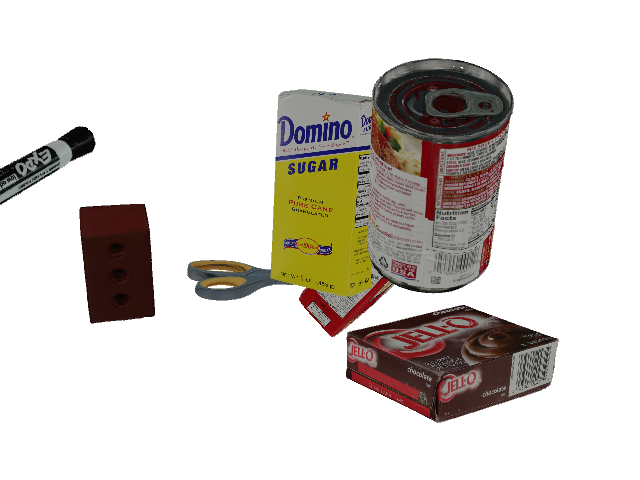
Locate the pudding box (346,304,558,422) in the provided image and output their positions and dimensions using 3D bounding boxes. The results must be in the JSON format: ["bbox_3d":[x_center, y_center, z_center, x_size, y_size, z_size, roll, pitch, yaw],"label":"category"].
[{"bbox_3d":[0.087,0.079,0.709,0.113,0.039,0.090,-7,18,-38],"label":"pudding box"}]

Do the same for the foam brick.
[{"bbox_3d":[-0.159,0.017,0.839,0.053,0.078,0.051,-6,27,-10],"label":"foam brick"}]

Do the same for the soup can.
[{"bbox_3d":[0.059,-0.031,0.544,0.068,0.102,0.068,0,41,0],"label":"soup can"}]

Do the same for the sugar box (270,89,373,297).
[{"bbox_3d":[0.004,-0.045,0.966,0.093,0.176,0.048,11,18,34],"label":"sugar box"}]

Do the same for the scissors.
[{"bbox_3d":[-0.047,0.046,1.139,0.202,0.016,0.096,5,21,6],"label":"scissors"}]

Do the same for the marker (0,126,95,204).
[{"bbox_3d":[-0.177,-0.043,0.650,0.020,0.020,0.121,0,25,28],"label":"marker"}]

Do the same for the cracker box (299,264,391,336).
[{"bbox_3d":[0.086,0.001,1.271,0.214,0.072,0.163,-49,-8,34],"label":"cracker box"}]
